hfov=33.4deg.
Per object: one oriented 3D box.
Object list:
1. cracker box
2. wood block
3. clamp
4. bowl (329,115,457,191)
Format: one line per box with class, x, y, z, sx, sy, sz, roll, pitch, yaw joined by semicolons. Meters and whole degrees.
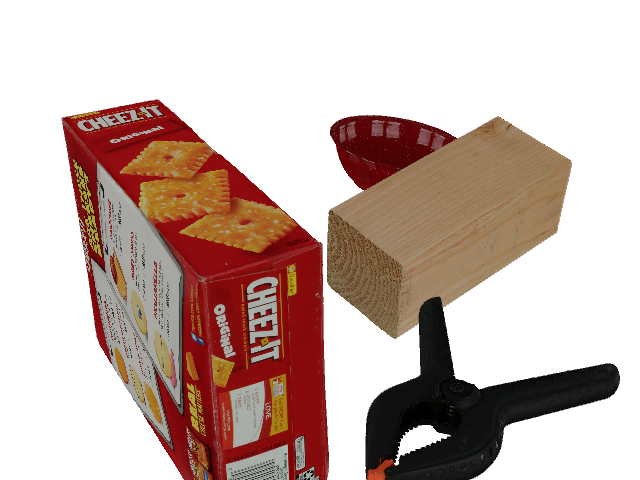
cracker box;-0.073;0.033;0.603;0.072;0.164;0.214;-16;33;-23
wood block;0.112;-0.015;0.931;0.205;0.090;0.091;-30;50;-30
clamp;0.090;0.112;0.759;0.165;0.036;0.209;25;40;37
bowl;0.086;-0.088;1.209;0.162;0.055;0.162;8;27;-4
